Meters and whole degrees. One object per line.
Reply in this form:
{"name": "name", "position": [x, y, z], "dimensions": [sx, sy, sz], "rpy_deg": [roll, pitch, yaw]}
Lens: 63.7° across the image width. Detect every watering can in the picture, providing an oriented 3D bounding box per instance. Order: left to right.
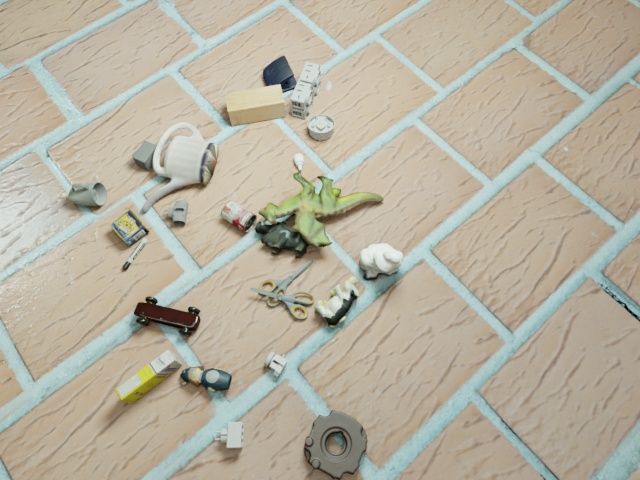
{"name": "watering can", "position": [-0.479, -0.242, 1.789], "dimensions": [0.224, 0.103, 0.351], "rpy_deg": [12, 78, 5]}

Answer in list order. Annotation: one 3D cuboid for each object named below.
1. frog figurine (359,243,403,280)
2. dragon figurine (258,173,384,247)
{"name": "frog figurine", "position": [0.192, 0.053, 1.607], "dimensions": [0.137, 0.156, 0.125], "rpy_deg": [6, 64, 3]}
{"name": "dragon figurine", "position": [0.005, -0.085, 1.693], "dimensions": [0.410, 0.120, 0.247], "rpy_deg": [10, 66, -4]}
